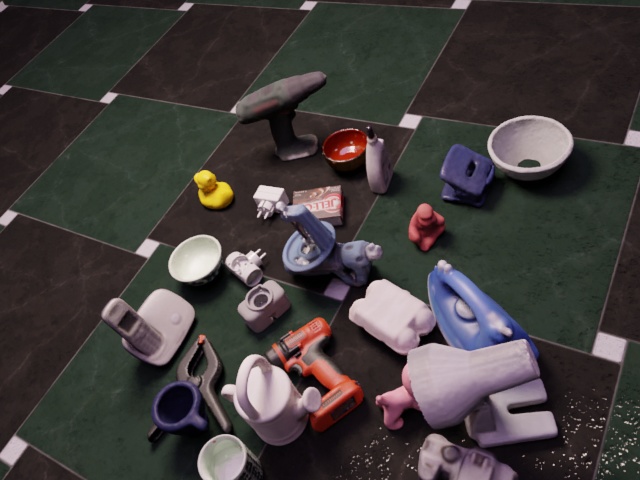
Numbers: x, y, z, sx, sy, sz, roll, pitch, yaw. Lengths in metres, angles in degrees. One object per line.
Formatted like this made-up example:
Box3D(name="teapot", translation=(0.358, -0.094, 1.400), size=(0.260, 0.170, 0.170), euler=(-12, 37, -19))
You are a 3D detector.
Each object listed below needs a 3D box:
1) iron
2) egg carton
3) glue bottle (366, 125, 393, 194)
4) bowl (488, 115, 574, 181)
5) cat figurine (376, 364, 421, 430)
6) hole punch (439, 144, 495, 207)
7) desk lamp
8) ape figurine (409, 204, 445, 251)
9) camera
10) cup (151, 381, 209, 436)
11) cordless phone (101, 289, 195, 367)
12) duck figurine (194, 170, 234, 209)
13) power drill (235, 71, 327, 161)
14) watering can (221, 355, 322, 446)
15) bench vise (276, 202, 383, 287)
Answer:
Box3D(name="iron", translation=(0.255, 0.112, 0.987), size=(0.119, 0.142, 0.257), euler=(-30, 50, -7))
Box3D(name="egg carton", translation=(0.132, 0.141, 1.050), size=(0.149, 0.069, 0.107), euler=(30, 67, 34))
Box3D(name="glue bottle", translation=(0.122, -0.183, 1.240), size=(0.037, 0.173, 0.078), euler=(9, 56, 24))
Box3D(name="bowl", translation=(0.438, -0.180, 1.202), size=(0.167, 0.075, 0.167), euler=(-9, 51, 11))
Box3D(name="cat figurine", translation=(0.147, 0.241, 0.935), size=(0.128, 0.118, 0.067), euler=(-27, 50, -4))
Box3D(name="hole punch", translation=(0.310, -0.139, 1.200), size=(0.100, 0.091, 0.109), euler=(13, 58, 26))
Box3D(name="desk lamp", translation=(0.243, 0.223, 0.855), size=(0.203, 0.214, 0.118), euler=(-12, 50, 9))
Box3D(name="ape figurine", translation=(0.212, -0.035, 1.149), size=(0.077, 0.092, 0.076), euler=(-14, 50, 7))
Box3D(name="camera", translation=(0.200, 0.370, 0.827), size=(0.142, 0.101, 0.137), euler=(14, 59, 27))
Box3D(name="cup", translation=(-0.227, 0.314, 1.012), size=(0.117, 0.095, 0.092), euler=(22, 62, 31))
Box3D(name="cordless phone", translation=(-0.337, 0.148, 1.118), size=(0.094, 0.185, 0.148), euler=(9, 56, 24))
Box3D(name="duck figurine", translation=(-0.261, -0.128, 1.376), size=(0.104, 0.086, 0.078), euler=(28, 66, 33))
Box3D(name="power drill", translation=(-0.074, -0.293, 1.367), size=(0.229, 0.209, 0.075), euler=(-11, 51, 10))
Box3D(name="watering can", translation=(-0.083, 0.257, 0.945), size=(0.172, 0.194, 0.101), euler=(-15, 50, 6))
Box3D(name="bench vise", translation=(0.010, -0.005, 1.106), size=(0.207, 0.220, 0.121), euler=(-11, 50, 9))
